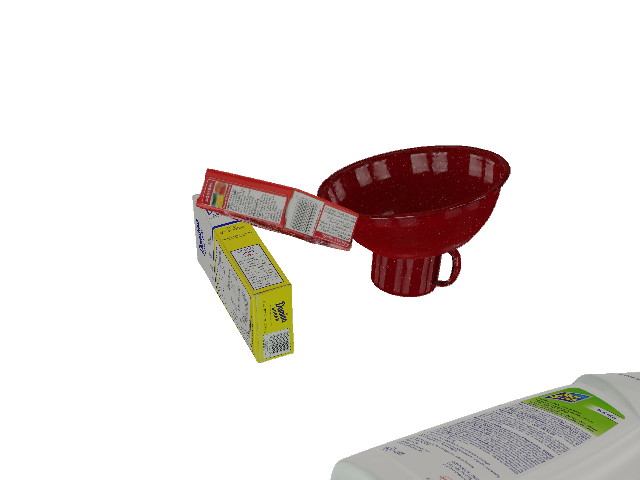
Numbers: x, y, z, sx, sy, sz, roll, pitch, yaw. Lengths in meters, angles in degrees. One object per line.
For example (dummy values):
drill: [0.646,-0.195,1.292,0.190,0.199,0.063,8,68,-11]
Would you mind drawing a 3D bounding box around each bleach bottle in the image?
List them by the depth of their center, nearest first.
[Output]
bleach bottle: [0.131,0.125,0.589,0.250,0.068,0.103,-13,23,-33]

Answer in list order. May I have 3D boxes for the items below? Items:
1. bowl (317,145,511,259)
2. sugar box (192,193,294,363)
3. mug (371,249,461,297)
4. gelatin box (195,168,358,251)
bowl: [0.081,-0.028,0.896,0.162,0.055,0.162,-10,22,4]
sugar box: [-0.079,0.032,1.079,0.048,0.093,0.176,-14,41,-17]
mug: [0.114,0.018,1.270,0.117,0.081,0.093,19,28,28]
gelatin box: [-0.027,-0.019,0.715,0.073,0.030,0.089,15,-2,32]
